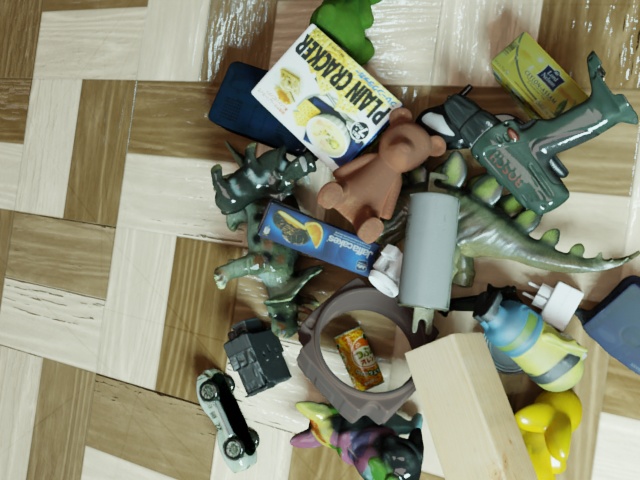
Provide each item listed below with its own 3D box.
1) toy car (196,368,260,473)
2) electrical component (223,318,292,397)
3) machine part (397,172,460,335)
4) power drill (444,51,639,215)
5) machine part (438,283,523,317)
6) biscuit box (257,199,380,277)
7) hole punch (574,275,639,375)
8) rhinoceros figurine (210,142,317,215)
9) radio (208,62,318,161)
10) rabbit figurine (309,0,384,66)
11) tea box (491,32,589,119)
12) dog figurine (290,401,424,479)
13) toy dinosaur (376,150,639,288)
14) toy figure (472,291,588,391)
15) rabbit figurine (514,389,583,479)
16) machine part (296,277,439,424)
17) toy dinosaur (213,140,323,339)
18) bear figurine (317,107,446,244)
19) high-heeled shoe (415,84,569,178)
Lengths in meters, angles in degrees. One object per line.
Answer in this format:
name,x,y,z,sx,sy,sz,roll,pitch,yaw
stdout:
toy car,-0.179,0.342,1.034,0.056,0.073,0.202,-33,75,17
electrical component,-0.116,0.212,0.994,0.058,0.115,0.134,-28,79,17
machine part,0.161,0.018,0.798,0.079,0.079,0.243,5,83,23
power drill,0.311,-0.168,0.757,0.207,0.086,0.232,-35,75,23
machine part,0.254,0.100,0.866,0.139,0.084,0.039,-8,60,32
biscuit box,-0.002,-0.003,0.910,0.203,0.059,0.062,21,95,-11
hole punch,0.459,0.125,0.776,0.142,0.092,0.115,41,106,16
rhinoceros figurine,-0.099,-0.110,0.944,0.190,0.073,0.112,-26,67,-9
radio,-0.091,-0.249,1.035,0.230,0.073,0.131,23,95,20
rabbit figurine,0.055,-0.426,0.956,0.121,0.159,0.170,32,84,31
tea box,0.349,-0.228,0.836,0.068,0.098,0.170,-41,75,16
dog figurine,0.055,0.336,0.887,0.219,0.191,0.108,9,103,9
toy dinosaur,0.237,-0.026,0.866,0.472,0.105,0.198,28,98,22
toy figure,0.306,0.149,0.794,0.180,0.082,0.089,33,103,-6
rabbit figurine,0.323,0.286,0.803,0.173,0.162,0.122,-47,58,-5
machine part,0.078,0.176,0.876,0.201,0.087,0.201,-37,69,-26
toy dinosaur,-0.095,-0.021,1.005,0.192,0.131,0.404,-6,77,5
bear figurine,0.102,-0.106,0.839,0.120,0.132,0.196,43,104,-4
high-heeled shoe,0.264,-0.145,0.879,0.249,0.086,0.145,48,109,21
